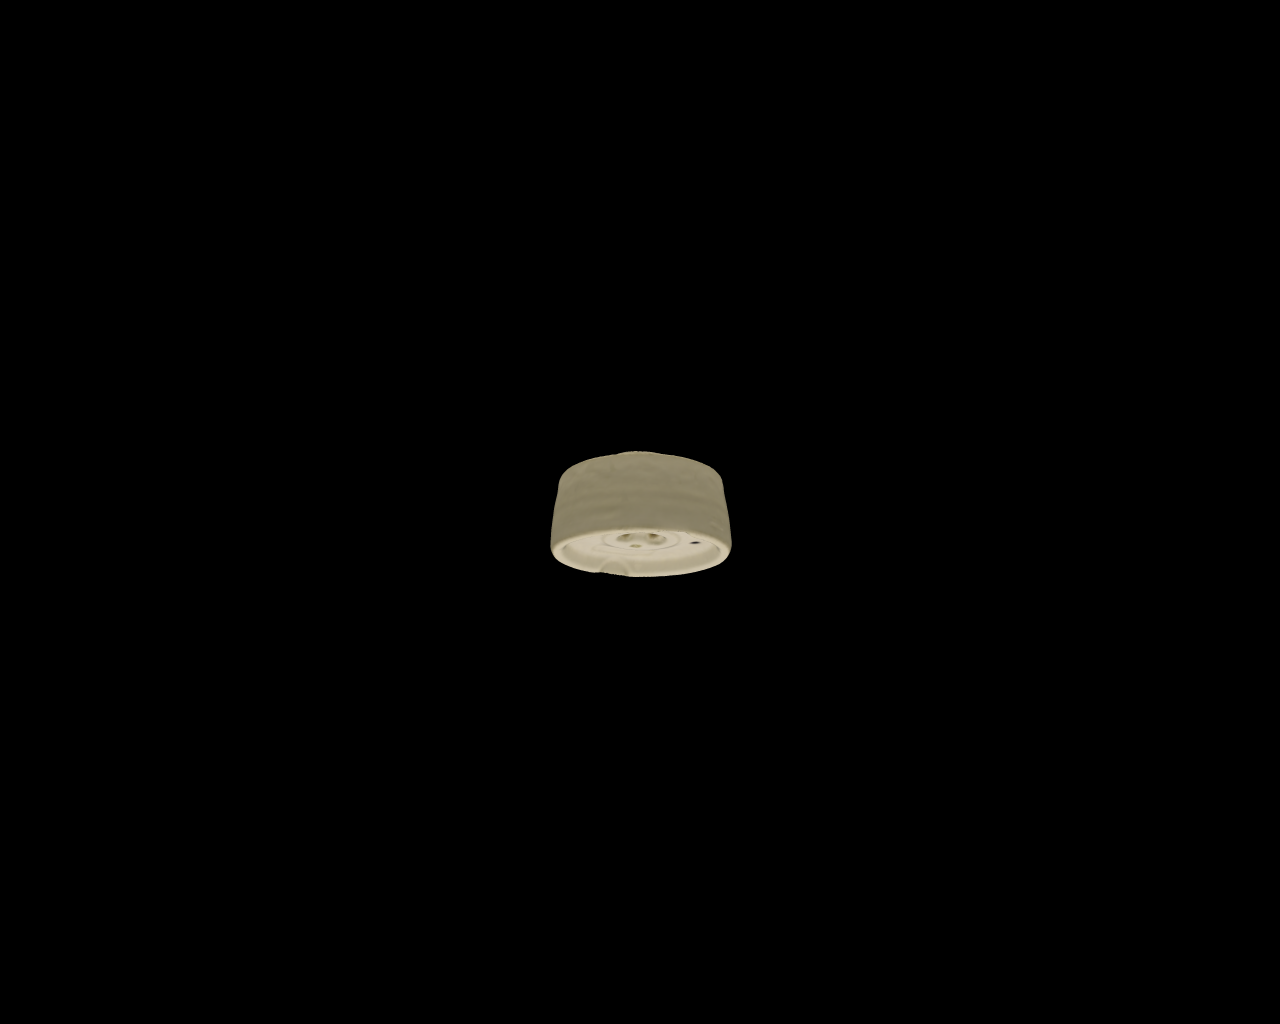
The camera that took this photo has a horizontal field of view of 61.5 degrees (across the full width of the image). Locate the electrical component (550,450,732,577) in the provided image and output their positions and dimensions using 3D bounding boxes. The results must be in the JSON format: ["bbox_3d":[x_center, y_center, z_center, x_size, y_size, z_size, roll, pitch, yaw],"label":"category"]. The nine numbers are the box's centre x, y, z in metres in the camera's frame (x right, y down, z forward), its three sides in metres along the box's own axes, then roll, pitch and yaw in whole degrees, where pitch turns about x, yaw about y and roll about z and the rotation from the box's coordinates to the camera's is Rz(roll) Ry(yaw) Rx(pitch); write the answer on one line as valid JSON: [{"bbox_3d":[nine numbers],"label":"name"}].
[{"bbox_3d":[0.001,-0.003,0.650,0.108,0.060,0.108,0,-18,0],"label":"electrical component"}]
